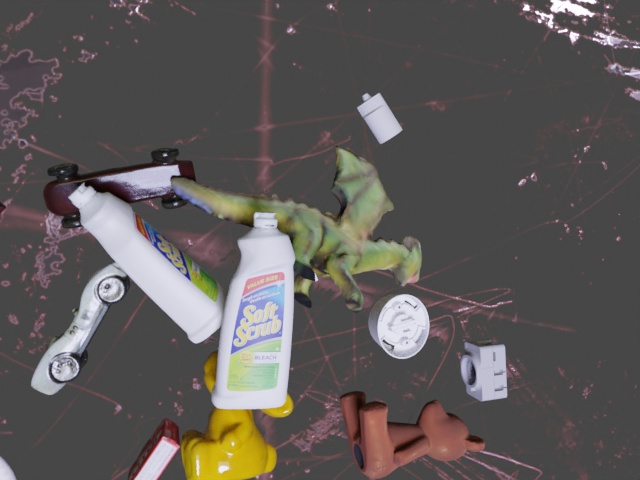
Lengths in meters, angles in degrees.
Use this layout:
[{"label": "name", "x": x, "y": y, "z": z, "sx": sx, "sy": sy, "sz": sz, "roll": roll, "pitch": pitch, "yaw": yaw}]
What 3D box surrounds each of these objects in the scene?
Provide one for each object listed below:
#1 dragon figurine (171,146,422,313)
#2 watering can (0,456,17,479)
[{"label": "dragon figurine", "x": 0.002, "y": -0.040, "z": 0.800, "sx": 0.408, "sy": 0.121, "sz": 0.247, "roll": 40, "pitch": 62, "yaw": -13}, {"label": "watering can", "x": -0.559, "y": 0.323, "z": 0.615, "sx": 0.346, "sy": 0.104, "sz": 0.225, "roll": 17, "pitch": 85, "yaw": -15}]
